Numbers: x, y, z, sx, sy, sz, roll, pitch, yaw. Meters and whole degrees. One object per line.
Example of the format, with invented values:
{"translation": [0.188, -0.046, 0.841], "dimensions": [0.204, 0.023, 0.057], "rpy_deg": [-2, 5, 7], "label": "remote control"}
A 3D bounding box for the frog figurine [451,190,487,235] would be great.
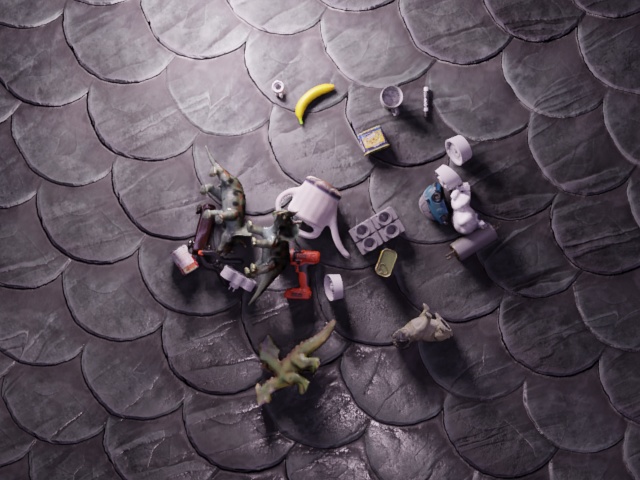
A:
{"translation": [0.525, -0.100, 1.911], "dimensions": [0.158, 0.141, 0.121], "rpy_deg": [40, -58, -23], "label": "frog figurine"}

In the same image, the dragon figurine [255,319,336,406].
{"translation": [-0.121, 0.442, 1.935], "dimensions": [0.243, 0.411, 0.122], "rpy_deg": [24, -1, 8], "label": "dragon figurine"}

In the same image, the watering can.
{"translation": [0.006, -0.097, 1.928], "dimensions": [0.348, 0.224, 0.104], "rpy_deg": [31, 1, 2], "label": "watering can"}
